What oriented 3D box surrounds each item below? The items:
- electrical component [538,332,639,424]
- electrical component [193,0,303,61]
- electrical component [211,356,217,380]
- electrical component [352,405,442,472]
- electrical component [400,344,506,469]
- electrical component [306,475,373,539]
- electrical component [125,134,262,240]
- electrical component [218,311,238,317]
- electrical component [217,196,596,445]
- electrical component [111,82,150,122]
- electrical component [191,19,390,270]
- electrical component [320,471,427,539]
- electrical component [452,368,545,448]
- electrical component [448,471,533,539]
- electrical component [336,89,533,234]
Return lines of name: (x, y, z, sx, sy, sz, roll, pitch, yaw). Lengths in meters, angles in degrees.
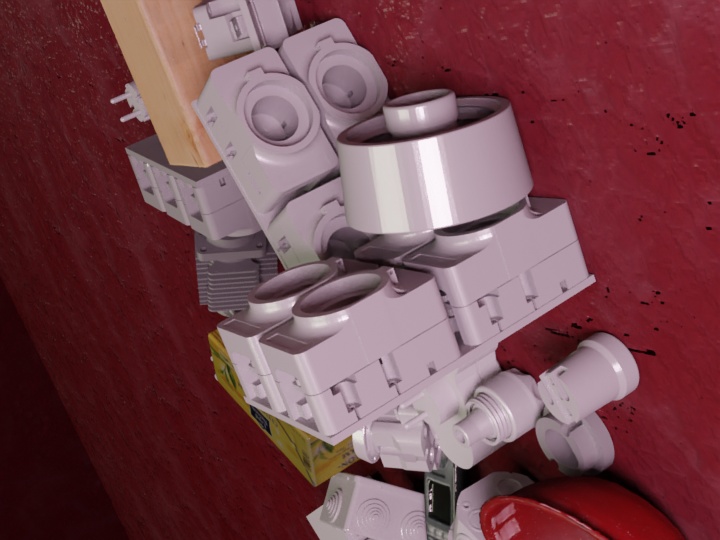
electrical component: (0.132, 0.064, 0.625, 0.040, 0.046, 0.040, 45, 151, 33)
electrical component: (-0.079, -0.175, 0.749, 0.081, 0.064, 0.042, -73, -32, -63)
electrical component: (-0.095, 0.096, 1.076, 0.089, 0.055, 0.050, 25, 148, 17)
electrical component: (0.029, 0.122, 0.835, 0.057, 0.058, 0.078, 1, 137, 19)
electrical component: (0.059, 0.086, 0.760, 0.052, 0.074, 0.138, 33, 143, 48)
electrical component: (0.020, 0.286, 1.067, 0.150, 0.062, 0.089, 57, 156, 10)
electrical component: (-0.126, -0.081, 0.927, 0.150, 0.089, 0.061, 26, 138, 52)
electrical component: (-0.124, 0.028, 1.095, 0.055, 0.045, 0.045, 8, 123, 61)
electrical component: (0.024, 0.015, 0.611, 0.105, 0.186, 0.060, 11, 126, 59)
electrical component: (-0.189, -0.159, 0.984, 0.065, 0.077, 0.047, 62, 156, -1)
electrical component: (-0.015, -0.061, 0.709, 0.186, 0.105, 0.060, 60, 156, 3)
electrical component: (0.019, 0.211, 0.940, 0.100, 0.100, 0.048, 159, 128, -72)
electrical component: (0.091, 0.097, 0.722, 0.043, 0.062, 0.043, 45, 151, 34)
electrical component: (0.105, 0.190, 0.777, 0.080, 0.080, 0.051, 41, 144, 38)
electrical component: (0.038, -0.067, 0.602, 0.108, 0.108, 0.060, 18, 126, 57)
